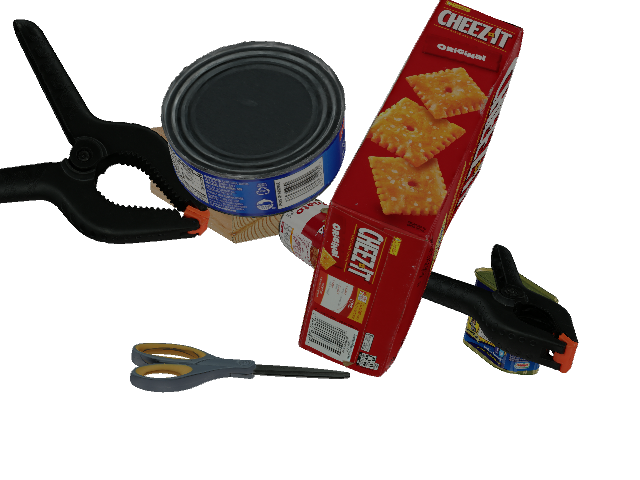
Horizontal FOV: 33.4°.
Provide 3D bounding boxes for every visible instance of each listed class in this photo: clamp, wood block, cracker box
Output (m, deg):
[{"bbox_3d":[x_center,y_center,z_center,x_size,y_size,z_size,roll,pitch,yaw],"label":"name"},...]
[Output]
[{"bbox_3d":[-0.175,-0.067,0.789,0.210,0.164,0.036,20,-19,-3],"label":"clamp"},{"bbox_3d":[-0.119,-0.075,1.283,0.090,0.090,0.206,-12,25,-33],"label":"wood block"},{"bbox_3d":[0.064,-0.035,0.736,0.072,0.213,0.164,23,-38,9],"label":"cracker box"},{"bbox_3d":[0.167,0.054,0.940,0.120,0.039,0.172,-24,44,-33],"label":"clamp"}]

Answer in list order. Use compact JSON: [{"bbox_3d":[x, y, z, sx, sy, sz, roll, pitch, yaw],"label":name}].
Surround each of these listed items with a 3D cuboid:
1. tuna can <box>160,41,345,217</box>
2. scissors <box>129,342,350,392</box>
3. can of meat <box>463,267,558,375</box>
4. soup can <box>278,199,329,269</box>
[{"bbox_3d":[-0.030,-0.053,0.506,0.086,0.086,0.034,0,-36,4],"label":"tuna can"},{"bbox_3d":[-0.081,0.121,0.956,0.202,0.016,0.096,8,17,14],"label":"scissors"},{"bbox_3d":[0.199,0.086,1.136,0.057,0.084,0.102,2,18,-25],"label":"can of meat"},{"bbox_3d":[0.006,-0.001,1.164,0.068,0.068,0.102,0,20,-31],"label":"soup can"}]
